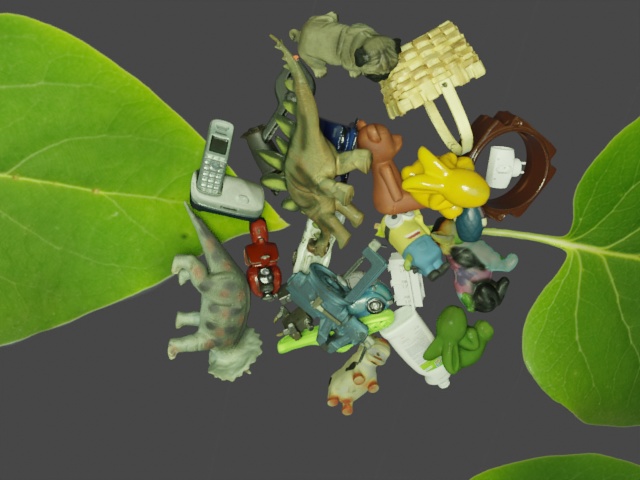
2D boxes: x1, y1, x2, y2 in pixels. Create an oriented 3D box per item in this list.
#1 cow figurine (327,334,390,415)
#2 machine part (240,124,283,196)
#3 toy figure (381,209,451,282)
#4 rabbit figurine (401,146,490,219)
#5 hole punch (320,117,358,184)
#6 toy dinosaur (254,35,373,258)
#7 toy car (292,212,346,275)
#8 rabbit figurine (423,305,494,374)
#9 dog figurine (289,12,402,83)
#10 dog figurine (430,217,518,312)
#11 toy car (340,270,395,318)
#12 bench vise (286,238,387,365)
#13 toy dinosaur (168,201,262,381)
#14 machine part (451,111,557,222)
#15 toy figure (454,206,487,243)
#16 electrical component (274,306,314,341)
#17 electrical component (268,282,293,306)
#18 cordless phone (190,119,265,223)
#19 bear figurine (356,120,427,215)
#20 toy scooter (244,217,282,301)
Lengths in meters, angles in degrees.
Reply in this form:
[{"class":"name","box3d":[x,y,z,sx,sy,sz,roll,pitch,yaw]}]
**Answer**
[{"class":"cow figurine","box3d":[0.095,0.301,1.260,0.085,0.127,0.195,30,116,-20]},{"class":"machine part","box3d":[-0.098,-0.164,1.067,0.084,0.039,0.138,-37,112,-9]},{"class":"toy figure","box3d":[0.195,0.010,1.133,0.082,0.180,0.089,-18,153,-37]},{"class":"rabbit figurine","box3d":[0.233,-0.109,0.974,0.162,0.173,0.121,24,97,-25]},{"class":"hole punch","box3d":[0.022,-0.180,1.056,0.092,0.116,0.142,12,107,-8]},{"class":"toy dinosaur","box3d":[-0.015,-0.128,0.949,0.199,0.105,0.470,23,142,18]},{"class":"toy car","box3d":[-0.002,-0.003,1.145,0.073,0.056,0.201,14,107,-17]},{"class":"rabbit figurine","box3d":[0.298,0.217,1.219,0.159,0.121,0.170,-53,138,-17]},{"class":"dog figurine","box3d":[0.040,-0.343,0.952,0.172,0.191,0.121,-3,111,-9]},{"class":"dog figurine","box3d":[0.312,0.047,1.202,0.219,0.108,0.191,23,87,-15]},{"class":"toy car","box3d":[0.078,0.119,1.194,0.162,0.109,0.103,-15,91,6]},{"class":"bench vise","box3d":[0.057,0.107,1.086,0.224,0.129,0.240,43,104,12]},{"class":"toy dinosaur","box3d":[-0.205,0.129,1.102,0.192,0.131,0.404,5,112,-8]},{"class":"machine part","box3d":[0.389,-0.156,1.156,0.201,0.087,0.201,33,101,-20]},{"class":"toy figure","box3d":[0.309,-0.070,1.102,0.064,0.058,0.154,-4,119,2]},{"class":"electrical component","box3d":[-0.059,0.179,1.177,0.078,0.102,0.045,-39,118,7]},{"class":"electrical component","box3d":[-0.072,0.116,1.172,0.094,0.063,0.021,-25,114,-1]},{"class":"cordless phone","box3d":[-0.172,-0.134,1.054,0.146,0.089,0.184,12,88,-19]},{"class":"bear figurine","box3d":[0.147,-0.155,1.090,0.132,0.120,0.195,-16,108,-10]},{"class":"toy scooter","box3d":[-0.115,0.053,1.100,0.075,0.135,0.183,-8,113,-11]}]
